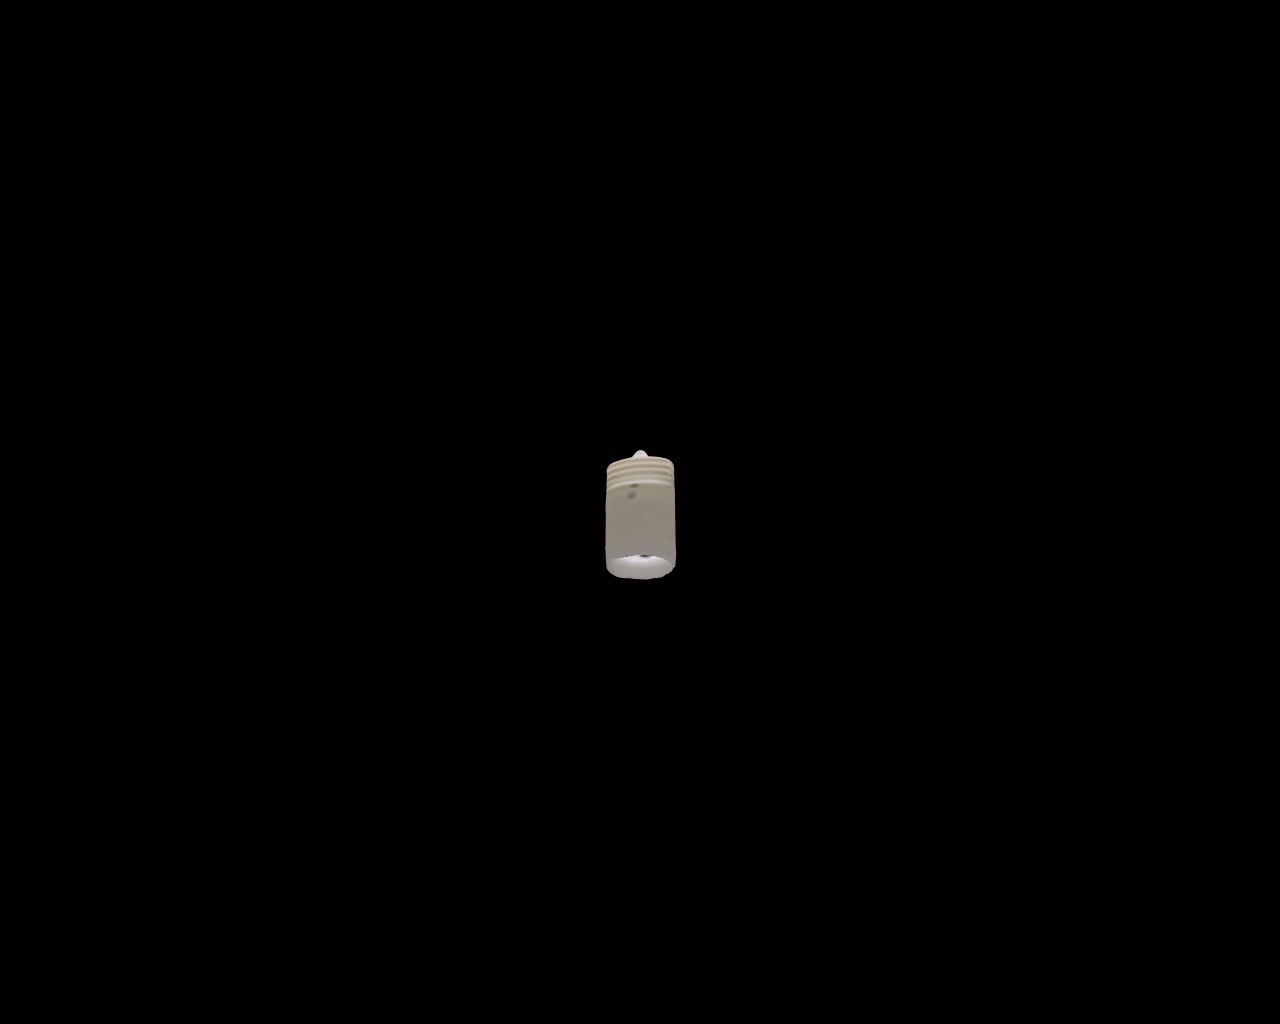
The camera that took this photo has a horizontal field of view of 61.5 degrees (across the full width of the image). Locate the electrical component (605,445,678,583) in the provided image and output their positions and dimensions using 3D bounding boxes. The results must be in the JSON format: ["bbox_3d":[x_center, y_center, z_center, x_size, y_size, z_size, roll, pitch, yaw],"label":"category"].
[{"bbox_3d":[0.001,-0.003,0.650,0.043,0.081,0.043,0,-24,0],"label":"electrical component"}]
